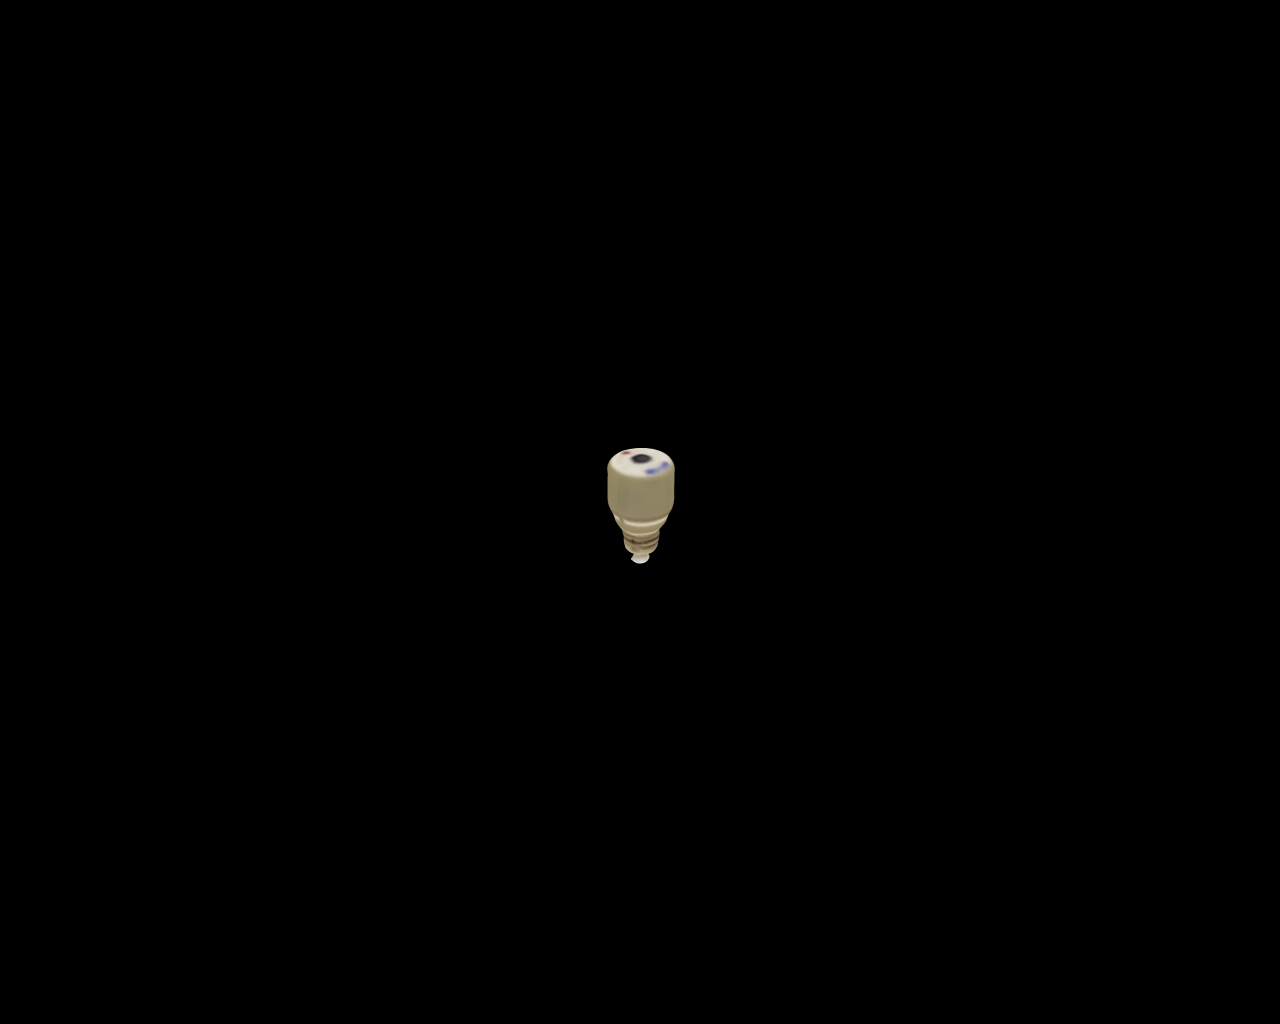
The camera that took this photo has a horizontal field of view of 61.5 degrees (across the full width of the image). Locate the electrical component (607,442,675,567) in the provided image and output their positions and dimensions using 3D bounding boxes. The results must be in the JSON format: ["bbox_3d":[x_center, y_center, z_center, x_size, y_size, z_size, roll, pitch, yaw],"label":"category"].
[{"bbox_3d":[0.001,-0.003,0.650,0.040,0.078,0.040,0,31,0],"label":"electrical component"}]
